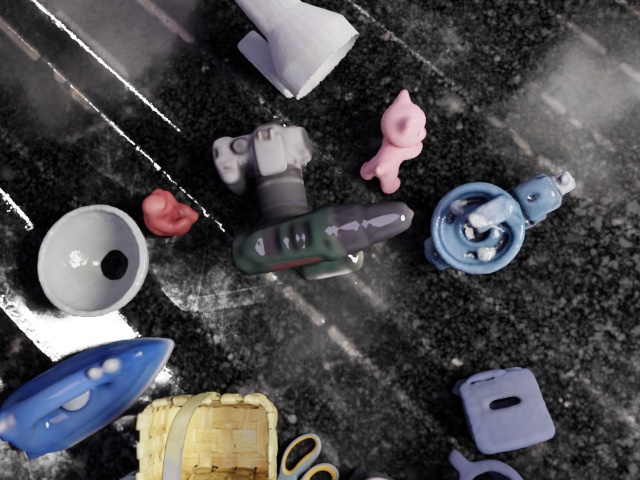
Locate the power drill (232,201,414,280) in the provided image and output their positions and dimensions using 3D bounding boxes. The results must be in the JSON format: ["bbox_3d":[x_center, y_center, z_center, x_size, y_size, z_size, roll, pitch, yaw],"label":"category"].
[{"bbox_3d":[0.007,0.003,0.764,0.229,0.208,0.075,-13,81,4],"label":"power drill"}]

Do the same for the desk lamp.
[{"bbox_3d":[-0.045,-0.282,0.808,0.118,0.213,0.203,-45,80,-1],"label":"desk lamp"}]

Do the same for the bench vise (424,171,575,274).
[{"bbox_3d":[0.230,-0.044,0.742,0.121,0.220,0.207,44,88,10],"label":"bench vise"}]

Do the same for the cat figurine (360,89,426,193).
[{"bbox_3d":[0.109,-0.142,0.820,0.067,0.118,0.128,29,86,10],"label":"cat figurine"}]

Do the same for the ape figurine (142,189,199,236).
[{"bbox_3d":[-0.234,-0.043,0.856,0.076,0.092,0.078,-22,80,3],"label":"ape figurine"}]

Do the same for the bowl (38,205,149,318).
[{"bbox_3d":[-0.328,0.035,0.863,0.167,0.075,0.167,-1,82,6],"label":"bowl"}]

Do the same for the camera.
[{"bbox_3d":[-0.078,-0.093,0.842,0.143,0.101,0.137,-12,81,4],"label":"camera"}]

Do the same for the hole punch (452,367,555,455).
[{"bbox_3d":[0.243,0.225,0.767,0.108,0.091,0.101,-15,80,4],"label":"hole punch"}]

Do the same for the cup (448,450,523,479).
[{"bbox_3d":[0.209,0.319,0.755,0.092,0.095,0.117,-44,80,-1],"label":"cup"}]

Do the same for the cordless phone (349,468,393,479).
[{"bbox_3d":[0.050,0.376,0.718,0.094,0.185,0.148,29,86,10],"label":"cordless phone"}]

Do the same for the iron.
[{"bbox_3d":[-0.340,0.210,0.805,0.258,0.141,0.118,-32,80,1],"label":"iron"}]
